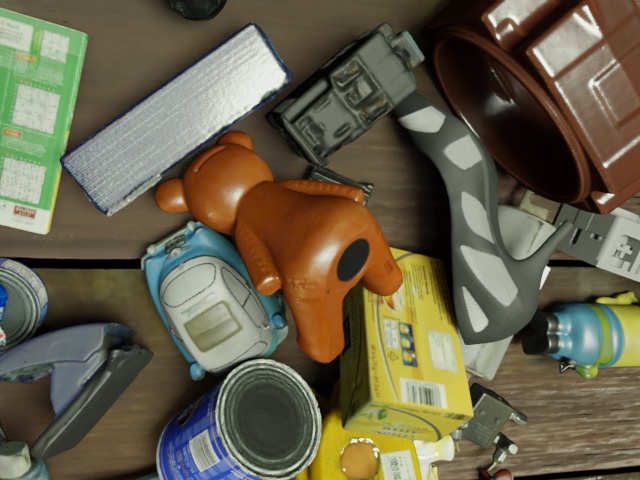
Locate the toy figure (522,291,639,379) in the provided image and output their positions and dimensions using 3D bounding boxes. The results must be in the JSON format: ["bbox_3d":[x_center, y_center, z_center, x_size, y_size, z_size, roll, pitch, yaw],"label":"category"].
[{"bbox_3d":[0.325,0.110,0.607,0.180,0.089,0.082,3,111,-15],"label":"toy figure"}]

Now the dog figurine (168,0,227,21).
[{"bbox_3d":[-0.058,-0.276,0.419,0.219,0.108,0.191,-6,107,-8],"label":"dog figurine"}]

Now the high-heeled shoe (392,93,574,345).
[{"bbox_3d":[0.114,-0.026,0.508,0.249,0.086,0.145,46,104,18],"label":"high-heeled shoe"}]

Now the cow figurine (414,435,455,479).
[{"bbox_3d":[0.096,0.225,0.604,0.098,0.068,0.167,-2,104,-5],"label":"cow figurine"}]

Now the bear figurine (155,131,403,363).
[{"bbox_3d":[-0.041,-0.006,0.468,0.120,0.196,0.131,-46,140,-24],"label":"bear figurine"}]

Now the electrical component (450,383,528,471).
[{"bbox_3d":[0.192,0.218,0.631,0.102,0.045,0.078,37,96,-18],"label":"electrical component"}]

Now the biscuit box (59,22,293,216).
[{"bbox_3d":[-0.121,-0.106,0.472,0.203,0.059,0.062,-35,107,-1],"label":"biscuit box"}]

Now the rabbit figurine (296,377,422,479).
[{"bbox_3d":[0.018,0.220,0.548,0.122,0.173,0.162,-14,65,-14],"label":"rabbit figurine"}]

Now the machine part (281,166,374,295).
[{"bbox_3d":[-0.001,-0.002,0.538,0.084,0.039,0.138,16,99,-24],"label":"machine part"}]

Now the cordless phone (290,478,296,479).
[{"bbox_3d":[-0.058,0.323,0.533,0.089,0.184,0.146,14,102,-10],"label":"cordless phone"}]

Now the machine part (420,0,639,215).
[{"bbox_3d":[0.185,-0.126,0.457,0.087,0.201,0.200,-40,109,4],"label":"machine part"}]

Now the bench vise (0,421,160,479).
[{"bbox_3d":[-0.225,0.274,0.526,0.240,0.129,0.223,-9,97,-31],"label":"bench vise"}]

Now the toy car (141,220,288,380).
[{"bbox_3d":[-0.095,0.065,0.501,0.109,0.103,0.161,-30,110,-4],"label":"toy car"}]

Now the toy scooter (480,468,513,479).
[{"bbox_3d":[0.179,0.341,0.645,0.184,0.075,0.135,-2,106,-15],"label":"toy scooter"}]

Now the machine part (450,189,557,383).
[{"bbox_3d":[0.176,0.052,0.556,0.079,0.079,0.243,25,90,-17],"label":"machine part"}]

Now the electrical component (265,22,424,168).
[{"bbox_3d":[0.023,-0.128,0.467,0.134,0.115,0.058,-40,110,2],"label":"electrical component"}]

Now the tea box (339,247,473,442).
[{"bbox_3d":[0.072,0.091,0.506,0.098,0.170,0.068,15,136,-14],"label":"tea box"}]

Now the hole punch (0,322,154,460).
[{"bbox_3d":[-0.219,0.115,0.477,0.092,0.142,0.116,41,74,7],"label":"hole punch"}]
